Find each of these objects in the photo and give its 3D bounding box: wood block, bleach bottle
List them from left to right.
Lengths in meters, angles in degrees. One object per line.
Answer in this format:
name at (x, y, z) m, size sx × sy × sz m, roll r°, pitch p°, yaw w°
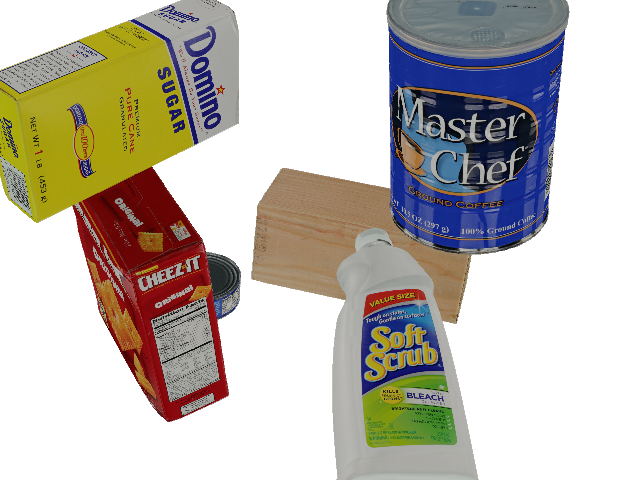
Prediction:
wood block at (0.045, 0.003, 1.055) m, size 0.206 × 0.090 × 0.090 m, roll 12°, pitch 30°, yaw 9°
bleach bottle at (0.048, 0.088, 0.808) m, size 0.102 × 0.251 × 0.068 m, roll 2°, pitch -45°, yaw -10°

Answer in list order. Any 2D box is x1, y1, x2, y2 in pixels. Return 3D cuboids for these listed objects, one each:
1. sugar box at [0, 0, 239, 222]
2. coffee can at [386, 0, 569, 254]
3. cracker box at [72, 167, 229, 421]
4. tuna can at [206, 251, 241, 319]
sugar box at (-0.130, -0.091, 0.703) m, size 0.175 × 0.093 × 0.048 m, roll -30°, pitch 49°, yaw -33°
coffee can at (0.092, -0.078, 0.646) m, size 0.103 × 0.140 × 0.103 m, roll -2°, pitch 37°, yaw 2°
cracker box at (-0.153, 0.032, 0.921) m, size 0.072 × 0.214 × 0.164 m, roll -25°, pitch 52°, yaw -18°
tuna can at (-0.131, 0.051, 1.177) m, size 0.086 × 0.034 × 0.086 m, roll 2°, pitch 36°, yaw -2°
